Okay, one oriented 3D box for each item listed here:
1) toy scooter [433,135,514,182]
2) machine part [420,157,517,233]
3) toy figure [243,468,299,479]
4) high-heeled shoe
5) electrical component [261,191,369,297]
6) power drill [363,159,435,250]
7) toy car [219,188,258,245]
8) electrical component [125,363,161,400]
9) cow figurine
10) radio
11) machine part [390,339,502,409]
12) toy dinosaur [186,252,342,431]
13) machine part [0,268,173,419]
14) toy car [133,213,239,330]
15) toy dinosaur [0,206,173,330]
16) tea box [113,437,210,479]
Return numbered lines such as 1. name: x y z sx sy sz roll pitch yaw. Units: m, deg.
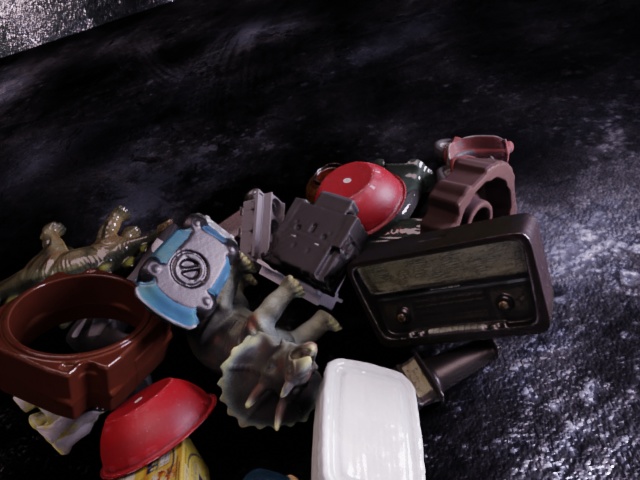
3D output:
1. toy scooter: 0.265 -0.127 0.913 0.135 0.075 0.184 -6 38 14
2. machine part: 0.210 -0.027 0.754 0.056 0.179 0.179 23 56 43
3. toy figure: -0.021 0.301 0.573 0.155 0.057 0.064 17 91 34
4. high-heeled shoe: -0.325 0.079 0.905 0.145 0.086 0.249 0 56 10
5. electrical component: -0.002 -0.002 0.758 0.115 0.058 0.134 19 70 30
6. power drill: 0.096 -0.046 0.888 0.232 0.085 0.207 2 41 25
7. toy car: -0.155 -0.016 0.975 0.202 0.053 0.089 -38 64 -18
8. electrical component: -0.274 0.205 0.767 0.075 0.047 0.119 -22 28 -2
9. cow figurine: -0.387 0.229 0.790 0.168 0.068 0.098 25 52 36
10. radio: 0.161 0.056 0.664 0.230 0.131 0.073 -12 16 34
11. machine part: 0.162 0.156 0.671 0.139 0.039 0.084 -28 33 -6
12. toy dinosaur: -0.118 0.129 0.760 0.405 0.131 0.192 16 57 45
13. machine part: -0.323 0.128 0.732 0.202 0.087 0.201 15 30 15
14. toy car: -0.188 0.046 0.735 0.103 0.109 0.162 -32 28 50
15. toy dinosaur: -0.479 0.063 0.987 0.472 0.104 0.199 -20 44 7
16. tea box: -0.174 0.285 0.582 0.098 0.068 0.170 -29 9 -9
